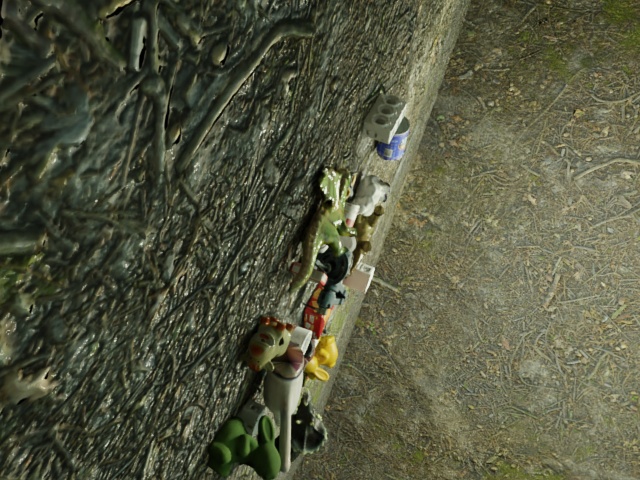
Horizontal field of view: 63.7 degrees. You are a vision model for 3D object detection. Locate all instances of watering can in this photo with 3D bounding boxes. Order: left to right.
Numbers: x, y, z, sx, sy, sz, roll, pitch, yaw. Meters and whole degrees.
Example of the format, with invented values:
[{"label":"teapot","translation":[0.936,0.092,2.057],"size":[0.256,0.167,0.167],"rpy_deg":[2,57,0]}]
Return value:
[{"label":"watering can","translation":[-0.097,0.419,1.395],"size":[0.354,0.104,0.220],"rpy_deg":[-111,-153,-62]}]

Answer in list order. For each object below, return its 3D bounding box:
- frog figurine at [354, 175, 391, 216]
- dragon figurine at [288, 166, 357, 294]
[{"label":"frog figurine","translation":[0.157,-0.149,1.789],"size":[0.161,0.122,0.136],"rpy_deg":[-32,-178,-24]},{"label":"dragon figurine","translation":[0.004,-0.065,1.297],"size":[0.418,0.122,0.238],"rpy_deg":[-54,144,-56]}]
